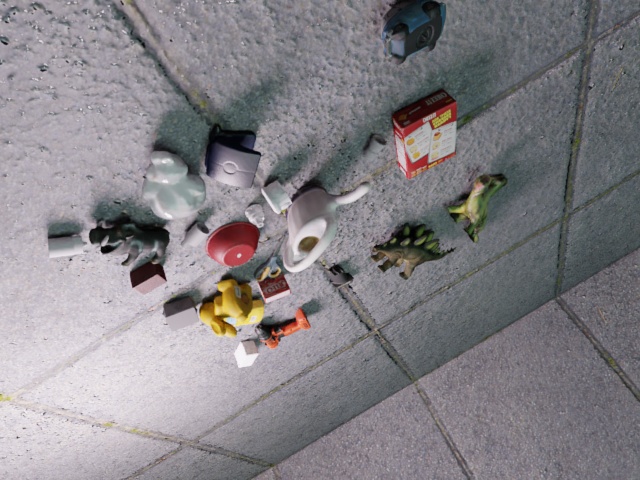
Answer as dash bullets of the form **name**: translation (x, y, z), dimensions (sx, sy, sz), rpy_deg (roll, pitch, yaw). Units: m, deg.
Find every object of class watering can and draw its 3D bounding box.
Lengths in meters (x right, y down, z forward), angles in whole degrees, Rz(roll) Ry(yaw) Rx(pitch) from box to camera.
- **watering can**: translation (0.004, -0.068, 1.360), dimensions (0.103, 0.229, 0.342), rpy_deg (26, 118, -30)

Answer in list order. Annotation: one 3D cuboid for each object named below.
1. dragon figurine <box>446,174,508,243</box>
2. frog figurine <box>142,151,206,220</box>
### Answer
- **dragon figurine**: translation (0.586, -0.123, 1.833), dimensions (0.241, 0.124, 0.406), rpy_deg (-47, 152, 9)
- **frog figurine**: translation (-0.323, -0.122, 1.143), dimensions (0.137, 0.125, 0.156), rpy_deg (3, 149, -11)
